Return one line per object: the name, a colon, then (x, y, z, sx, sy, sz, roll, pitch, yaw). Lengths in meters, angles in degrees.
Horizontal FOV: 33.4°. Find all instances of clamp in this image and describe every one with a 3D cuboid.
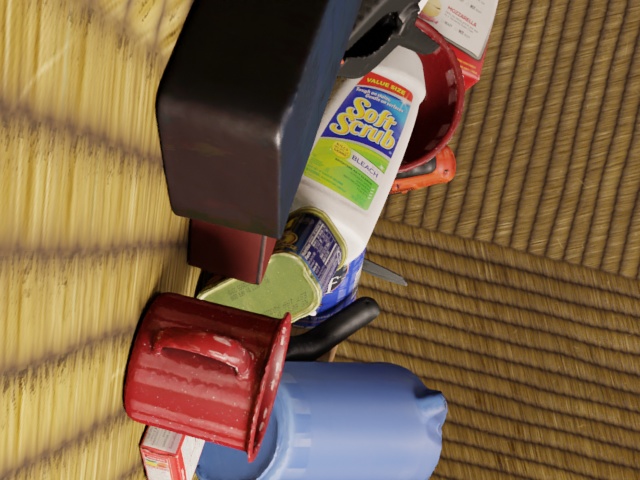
clamp: (-0.024, 0.120, 1.004, 0.171, 0.039, 0.120, -20, 141, -30)
clamp: (0.065, -0.192, 0.849, 0.209, 0.036, 0.165, -34, 156, -45)

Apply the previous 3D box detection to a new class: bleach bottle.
bleach bottle: (0.029, -0.102, 0.937, 0.068, 0.102, 0.250, -41, -159, 53)

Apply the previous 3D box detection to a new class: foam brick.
foam brick: (-0.054, -0.020, 0.709, 0.053, 0.051, 0.078, -72, 174, -50)

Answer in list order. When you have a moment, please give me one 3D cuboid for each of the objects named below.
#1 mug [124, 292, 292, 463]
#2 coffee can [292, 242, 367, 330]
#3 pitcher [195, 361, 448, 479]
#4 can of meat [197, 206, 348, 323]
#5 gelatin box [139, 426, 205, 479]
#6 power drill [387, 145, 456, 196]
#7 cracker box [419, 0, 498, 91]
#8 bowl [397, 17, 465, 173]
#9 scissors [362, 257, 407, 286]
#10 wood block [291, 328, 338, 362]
mug: (-0.068, 0.075, 0.636, 0.117, 0.081, 0.093, 89, 15, -72)
coffee can: (-0.007, 0.001, 1.005, 0.140, 0.103, 0.102, 99, 7, -46)
pitcher: (-0.012, 0.170, 0.923, 0.242, 0.145, 0.149, 16, 97, -56)
can of meat: (-0.037, 0.029, 0.792, 0.057, 0.102, 0.083, 57, 23, -13)
gelatin box: (-0.097, 0.126, 0.753, 0.073, 0.030, 0.089, 94, 11, -55)
power drill: (0.041, -0.080, 1.179, 0.187, 0.185, 0.057, 3, 78, -68)
cracker box: (0.108, -0.280, 1.131, 0.072, 0.164, 0.213, 146, -38, -67)
bowl: (0.057, -0.141, 1.046, 0.055, 0.162, 0.162, 142, -38, -83)
scissors: (0.018, -0.004, 1.095, 0.202, 0.016, 0.096, 0, -83, 53)
wood block: (-0.017, 0.077, 1.177, 0.206, 0.091, 0.090, -64, 167, -70)
